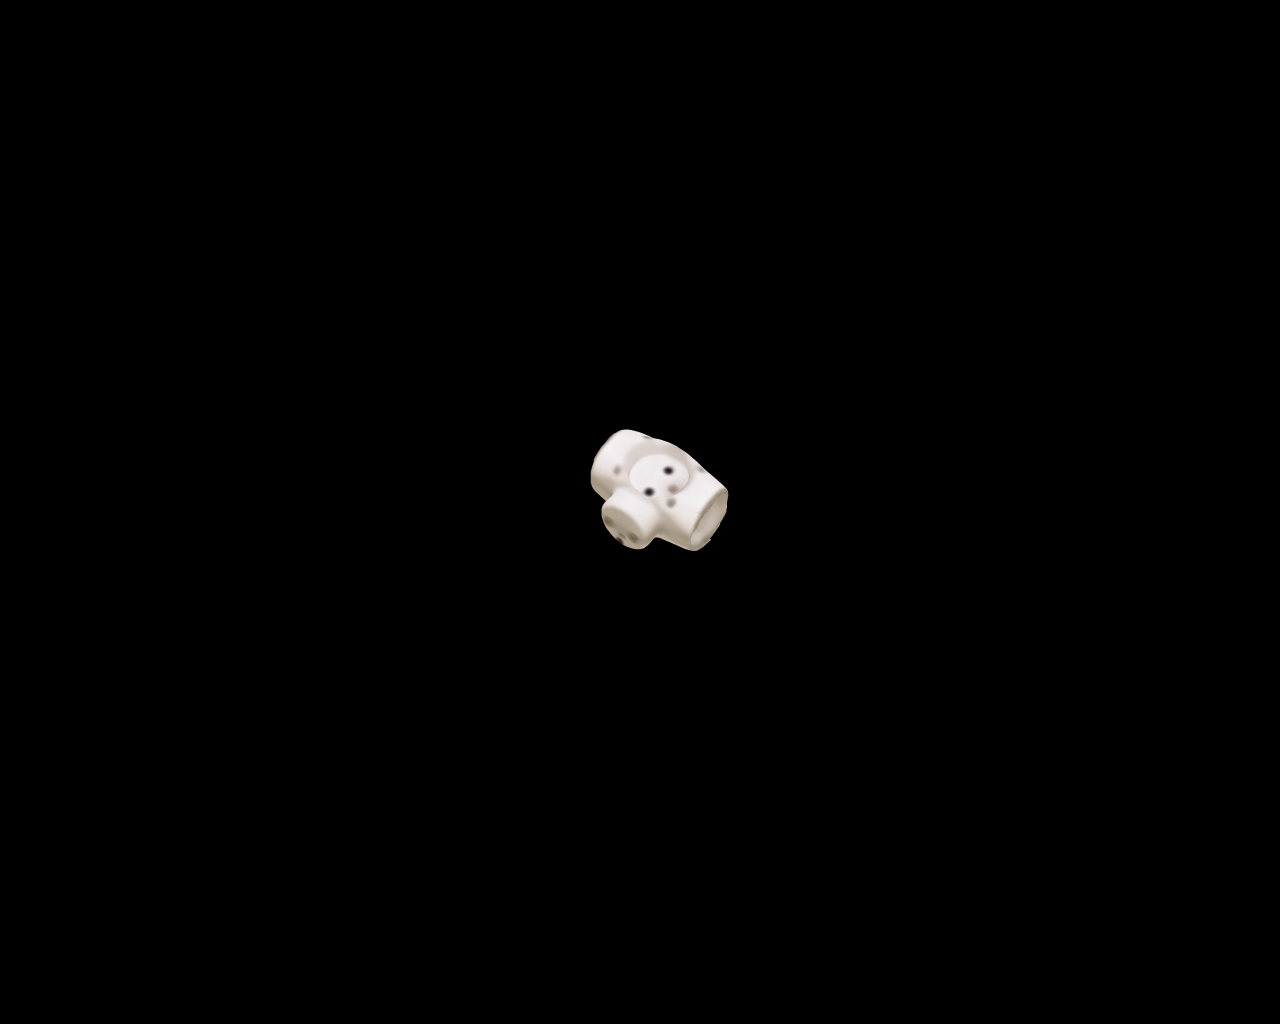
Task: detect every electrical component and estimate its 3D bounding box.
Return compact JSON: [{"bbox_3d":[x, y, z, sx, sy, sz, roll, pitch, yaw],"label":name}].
[{"bbox_3d":[0.001,-0.003,0.650,0.077,0.079,0.044,33,-29,21],"label":"electrical component"}]
